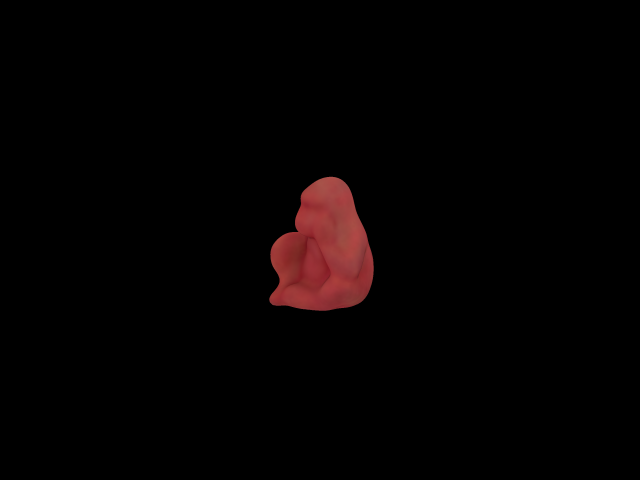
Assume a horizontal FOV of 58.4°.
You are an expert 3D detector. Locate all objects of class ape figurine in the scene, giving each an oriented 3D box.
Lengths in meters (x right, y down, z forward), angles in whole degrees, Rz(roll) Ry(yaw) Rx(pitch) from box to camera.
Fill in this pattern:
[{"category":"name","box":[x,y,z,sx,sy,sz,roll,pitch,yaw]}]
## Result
[{"category":"ape figurine","box":[0.004,0.001,0.400,0.076,0.092,0.077,-8,19,-24]}]
